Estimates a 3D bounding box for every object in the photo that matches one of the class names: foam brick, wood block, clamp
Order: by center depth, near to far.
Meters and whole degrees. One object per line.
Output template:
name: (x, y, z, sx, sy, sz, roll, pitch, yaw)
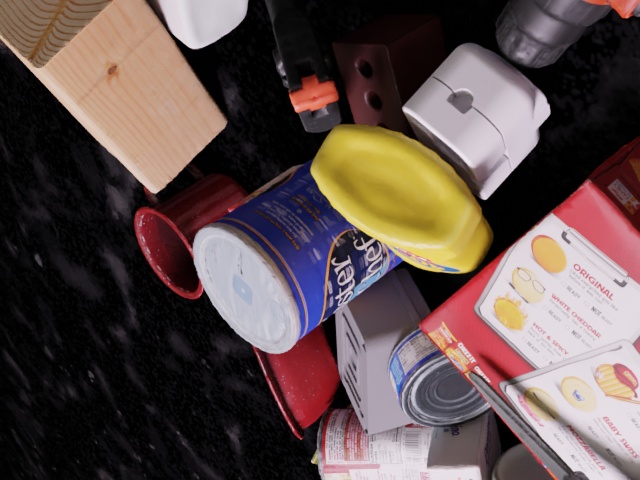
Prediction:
foam brick: (0.051, -0.099, 0.677, 0.053, 0.051, 0.078, 14, 131, 48)
clamp: (-0.014, -0.126, 0.688, 0.171, 0.039, 0.120, -108, -6, -74)
wood block: (-0.159, -0.131, 0.817, 0.090, 0.091, 0.206, 42, 173, 25)

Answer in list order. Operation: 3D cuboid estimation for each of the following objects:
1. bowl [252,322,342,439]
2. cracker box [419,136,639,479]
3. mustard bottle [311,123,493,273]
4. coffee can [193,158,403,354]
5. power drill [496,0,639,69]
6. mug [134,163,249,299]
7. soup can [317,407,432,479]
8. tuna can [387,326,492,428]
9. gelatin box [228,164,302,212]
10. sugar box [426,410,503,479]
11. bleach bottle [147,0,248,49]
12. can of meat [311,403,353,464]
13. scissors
bowl: (-0.022, 0.085, 0.912, 0.162, 0.055, 0.162, -26, -86, -89)
cracker box: (0.175, 0.058, 0.639, 0.164, 0.072, 0.214, 49, 148, 7)
mustard bottle: (0.061, -0.017, 0.669, 0.096, 0.058, 0.191, 29, 180, 16)
coffee can: (-0.005, 0.001, 0.763, 0.103, 0.140, 0.103, 35, 144, 30)
power drill: (0.178, -0.094, 0.499, 0.188, 0.057, 0.185, 49, 149, 11)
mug: (-0.111, -0.018, 0.949, 0.117, 0.081, 0.093, 59, 149, -8)
soup can: (0.056, 0.171, 0.876, 0.102, 0.068, 0.068, -3, 122, 20)
tuna can: (0.094, 0.096, 0.769, 0.034, 0.086, 0.086, -108, 11, -48)
gelatin box: (-0.020, -0.005, 0.844, 0.030, 0.073, 0.089, -7, 113, 55)
sugar box: (0.123, 0.210, 0.833, 0.048, 0.093, 0.176, -8, 119, 19)
bleach bottle: (-0.159, -0.249, 0.808, 0.251, 0.068, 0.102, 40, 153, 26)
can of meat: (0.047, 0.198, 0.966, 0.084, 0.057, 0.102, 43, 147, 16)
scissors: (0.164, 0.148, 0.618, 0.202, 0.016, 0.096, 54, 156, 9)
